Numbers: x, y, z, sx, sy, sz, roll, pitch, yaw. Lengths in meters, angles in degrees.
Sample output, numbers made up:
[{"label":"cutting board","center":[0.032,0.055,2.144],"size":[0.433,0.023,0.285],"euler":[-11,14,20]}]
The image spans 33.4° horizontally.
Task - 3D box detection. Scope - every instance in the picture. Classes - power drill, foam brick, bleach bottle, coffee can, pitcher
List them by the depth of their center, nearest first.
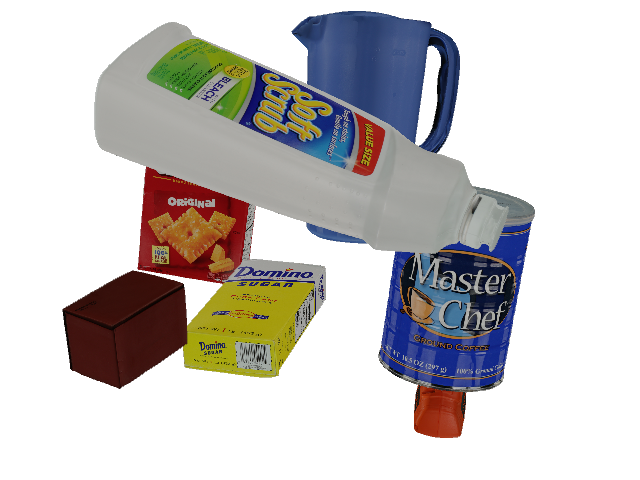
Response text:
[{"label":"bleach bottle","center":[-0.007,-0.055,0.646],"size":[0.251,0.068,0.102],"euler":[21,39,15]},{"label":"foam brick","center":[-0.143,0.063,0.787],"size":[0.053,0.051,0.078],"euler":[14,29,32]},{"label":"coffee can","center":[0.106,0.034,0.841],"size":[0.103,0.140,0.103],"euler":[7,16,-2]},{"label":"power drill","center":[0.135,0.113,1.139],"size":[0.057,0.188,0.184],"euler":[8,24,8]},{"label":"pitcher","center":[0.055,-0.124,1.157],"size":[0.149,0.243,0.144],"euler":[8,11,26]}]

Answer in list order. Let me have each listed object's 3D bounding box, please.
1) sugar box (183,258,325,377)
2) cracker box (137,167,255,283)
[{"label":"sugar box","center":[-0.061,0.071,1.052],"size":[0.093,0.048,0.176],"euler":[5,25,14]},{"label":"cracker box","center":[-0.184,-0.048,1.621],"size":[0.164,0.214,0.072],"euler":[10,19,6]}]
